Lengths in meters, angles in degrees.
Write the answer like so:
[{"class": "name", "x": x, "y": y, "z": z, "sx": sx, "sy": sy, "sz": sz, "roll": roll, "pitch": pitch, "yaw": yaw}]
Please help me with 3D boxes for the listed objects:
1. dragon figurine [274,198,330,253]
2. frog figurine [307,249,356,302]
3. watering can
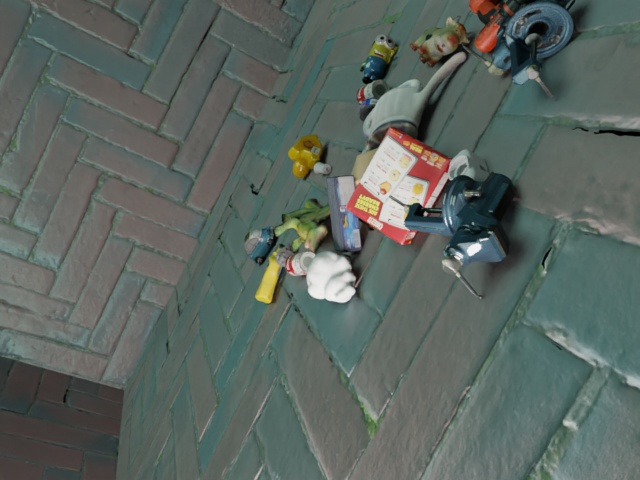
[{"class": "dragon figurine", "x": 0.005, "y": -0.080, "z": 1.587, "sx": 0.240, "sy": 0.121, "sz": 0.419, "roll": -23, "pitch": 23, "yaw": 28}, {"class": "frog figurine", "x": 0.026, "y": 0.102, "z": 1.317, "sx": 0.136, "sy": 0.121, "sz": 0.162, "roll": -37, "pitch": 18, "yaw": 14}, {"class": "watering can", "x": 0.232, "y": -0.347, "z": 1.356, "sx": 0.343, "sy": 0.103, "sz": 0.229, "roll": -25, "pitch": 42, "yaw": 45}]
